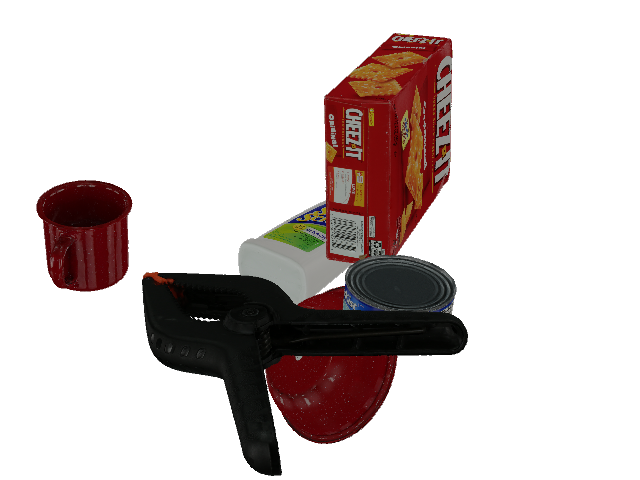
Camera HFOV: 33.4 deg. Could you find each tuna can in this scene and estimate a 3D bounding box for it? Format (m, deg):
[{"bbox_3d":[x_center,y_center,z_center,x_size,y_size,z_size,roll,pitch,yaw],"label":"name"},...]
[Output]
[{"bbox_3d":[0.060,0.046,0.823,0.086,0.034,0.086,4,28,-2],"label":"tuna can"}]

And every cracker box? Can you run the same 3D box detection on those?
[{"bbox_3d":[0.071,-0.094,1.038,0.072,0.164,0.213,9,28,20],"label":"cracker box"}]

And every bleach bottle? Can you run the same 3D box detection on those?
[{"bbox_3d":[0.014,-0.013,1.309,0.103,0.068,0.250,20,37,29],"label":"bleach bottle"}]

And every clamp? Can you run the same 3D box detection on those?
[{"bbox_3d":[-0.029,0.056,0.640,0.164,0.036,0.210,-21,30,-33],"label":"clamp"}]

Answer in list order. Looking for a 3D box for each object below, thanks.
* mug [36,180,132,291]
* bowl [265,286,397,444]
[{"bbox_3d":[-0.237,0.004,1.063,0.093,0.081,0.117,10,34,7],"label":"mug"},{"bbox_3d":[-0.003,0.116,1.051,0.162,0.162,0.055,0,-18,45],"label":"bowl"}]
